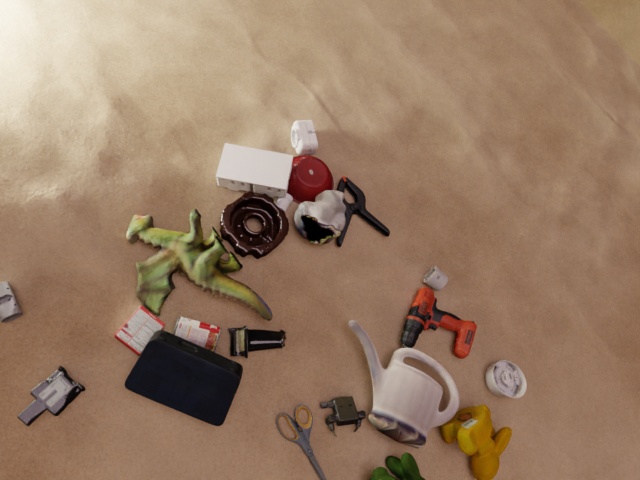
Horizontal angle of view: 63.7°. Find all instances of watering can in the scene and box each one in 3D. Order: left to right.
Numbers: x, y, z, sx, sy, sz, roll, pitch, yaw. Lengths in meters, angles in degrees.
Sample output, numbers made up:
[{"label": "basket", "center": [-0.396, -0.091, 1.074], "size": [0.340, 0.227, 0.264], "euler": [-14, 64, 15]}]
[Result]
[{"label": "watering can", "center": [0.185, 0.364, 1.273], "size": [0.347, 0.102, 0.228], "euler": [30, 63, -5]}]

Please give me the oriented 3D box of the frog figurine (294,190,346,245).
[{"label": "frog figurine", "center": [0.004, -0.071, 1.403], "size": [0.137, 0.120, 0.163], "euler": [14, 42, 1]}]

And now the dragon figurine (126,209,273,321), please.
[{"label": "dragon figurine", "center": [-0.321, 0.085, 1.245], "size": [0.244, 0.121, 0.413], "euler": [-35, 80, -10]}]
